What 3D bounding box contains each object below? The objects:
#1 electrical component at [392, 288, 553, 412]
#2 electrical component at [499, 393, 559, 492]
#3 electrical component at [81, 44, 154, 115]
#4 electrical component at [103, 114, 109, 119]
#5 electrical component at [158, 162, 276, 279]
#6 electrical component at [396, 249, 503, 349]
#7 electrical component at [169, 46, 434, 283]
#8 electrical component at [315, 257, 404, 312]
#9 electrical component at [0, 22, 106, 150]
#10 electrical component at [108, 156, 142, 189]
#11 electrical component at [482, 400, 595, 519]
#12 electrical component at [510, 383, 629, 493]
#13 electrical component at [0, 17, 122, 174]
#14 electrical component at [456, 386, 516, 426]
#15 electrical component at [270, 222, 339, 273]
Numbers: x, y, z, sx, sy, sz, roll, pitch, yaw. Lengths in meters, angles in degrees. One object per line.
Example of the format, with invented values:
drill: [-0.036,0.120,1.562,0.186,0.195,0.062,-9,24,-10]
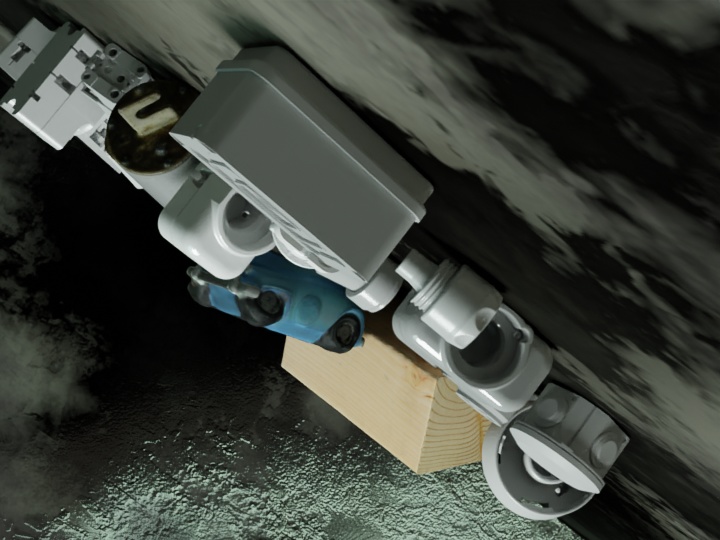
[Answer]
electrical component: [0.074,0.046,0.696,0.095,0.053,0.059,39,174,-9]
electrical component: [0.152,0.148,0.995,0.109,0.056,0.109,41,173,-28]
electrical component: [-0.182,-0.141,0.843,0.081,0.042,0.063,35,170,19]
electrical component: [-0.198,-0.141,0.934,0.078,0.040,0.040,32,172,42]
electrical component: [-0.085,-0.045,0.740,0.054,0.095,0.059,42,173,-38]
electrical component: [0.050,0.013,0.640,0.062,0.043,0.043,39,174,1]
electrical component: [-0.028,-0.053,0.530,0.113,0.057,0.078,40,173,-23]
electrical component: [0.000,0.000,0.823,0.055,0.045,0.045,40,174,-21]
electrical component: [-0.242,-0.149,0.887,0.056,0.089,0.050,42,173,-39]
electrical component: [-0.185,-0.115,1.005,0.076,0.047,0.083,-4,163,6]
electrical component: [0.150,0.154,0.882,0.099,0.099,0.064,37,168,3]
electrical component: [0.158,0.127,0.811,0.080,0.051,0.080,36,170,7]
electrical component: [-0.262,-0.164,1.012,0.089,0.061,0.150,40,175,16]
electrical component: [0.101,0.078,0.769,0.045,0.055,0.045,37,174,5]
electrical component: [-0.026,-0.030,0.694,0.078,0.058,0.057,39,171,-11]
